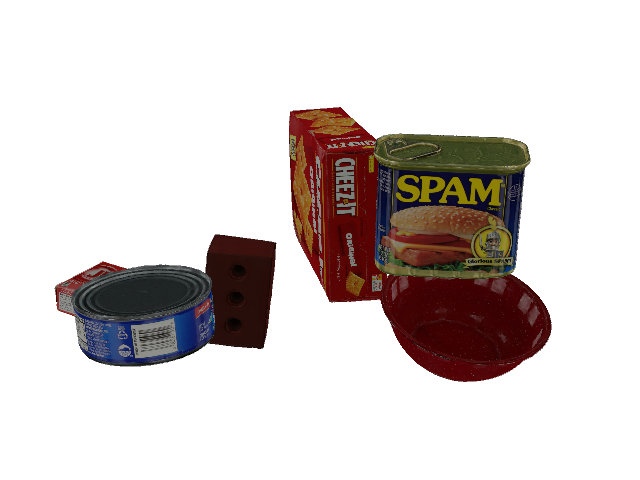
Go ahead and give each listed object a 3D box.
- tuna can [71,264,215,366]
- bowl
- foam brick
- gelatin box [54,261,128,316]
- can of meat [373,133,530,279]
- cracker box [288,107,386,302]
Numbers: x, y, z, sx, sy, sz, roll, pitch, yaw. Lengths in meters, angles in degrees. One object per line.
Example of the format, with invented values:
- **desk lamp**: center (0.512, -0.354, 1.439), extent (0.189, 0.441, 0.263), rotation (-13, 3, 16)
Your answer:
- **tuna can**: center (-0.108, 0.045, 0.656), extent (0.086, 0.034, 0.086), rotation (-3, 19, 1)
- **bowl**: center (0.132, 0.083, 1.009), extent (0.162, 0.055, 0.162), rotation (6, 34, -4)
- **foam brick**: center (-0.066, 0.041, 0.860), extent (0.053, 0.078, 0.051), rotation (6, 14, 1)
- **gelatin box**: center (-0.197, 0.053, 1.026), extent (0.089, 0.030, 0.073), rotation (16, 25, 24)
- **can of meat**: center (0.086, -0.023, 0.720), extent (0.102, 0.084, 0.057), rotation (3, 24, 4)
- **cracker box**: center (0.016, -0.046, 1.172), extent (0.072, 0.164, 0.214), rotation (-6, 19, -9)
